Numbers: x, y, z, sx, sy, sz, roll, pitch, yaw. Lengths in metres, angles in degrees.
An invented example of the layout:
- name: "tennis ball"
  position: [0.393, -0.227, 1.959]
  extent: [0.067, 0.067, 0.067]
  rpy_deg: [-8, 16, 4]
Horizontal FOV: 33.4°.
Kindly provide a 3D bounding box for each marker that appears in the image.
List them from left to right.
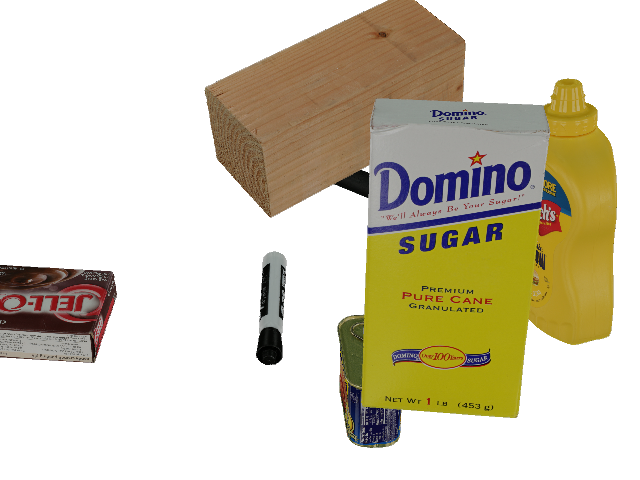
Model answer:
- name: "marker"
  position: [-0.036, 0.050, 0.796]
  extent: [0.020, 0.020, 0.121]
  rpy_deg: [0, 34, 0]

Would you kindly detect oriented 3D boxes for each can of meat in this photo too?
- name: "can of meat"
  position: [0.047, 0.135, 1.021]
  extent: [0.057, 0.084, 0.102]
  rpy_deg: [-3, 36, -4]

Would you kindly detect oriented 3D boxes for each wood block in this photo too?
- name: "wood block"
  position: [0.016, -0.119, 0.918]
  extent: [0.205, 0.090, 0.091]
  rpy_deg: [-29, 54, -19]

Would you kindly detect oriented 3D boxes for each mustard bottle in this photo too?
- name: "mustard bottle"
  position: [0.181, -0.025, 0.787]
  extent: [0.058, 0.192, 0.096]
  rpy_deg: [-11, 28, -12]

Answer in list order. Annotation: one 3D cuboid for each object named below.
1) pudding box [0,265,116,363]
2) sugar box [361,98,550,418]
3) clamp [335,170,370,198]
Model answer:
- name: "pudding box"
  position: [-0.240, 0.062, 0.920]
  extent: [0.113, 0.039, 0.090]
  rpy_deg: [2, 32, 1]
- name: "sugar box"
  position: [0.071, 0.012, 0.590]
  extent: [0.093, 0.176, 0.048]
  rpy_deg: [3, 28, 6]
- name: "clamp"
  position: [0.087, -0.055, 1.248]
  extent: [0.164, 0.036, 0.210]
  rpy_deg: [-16, 52, -28]
